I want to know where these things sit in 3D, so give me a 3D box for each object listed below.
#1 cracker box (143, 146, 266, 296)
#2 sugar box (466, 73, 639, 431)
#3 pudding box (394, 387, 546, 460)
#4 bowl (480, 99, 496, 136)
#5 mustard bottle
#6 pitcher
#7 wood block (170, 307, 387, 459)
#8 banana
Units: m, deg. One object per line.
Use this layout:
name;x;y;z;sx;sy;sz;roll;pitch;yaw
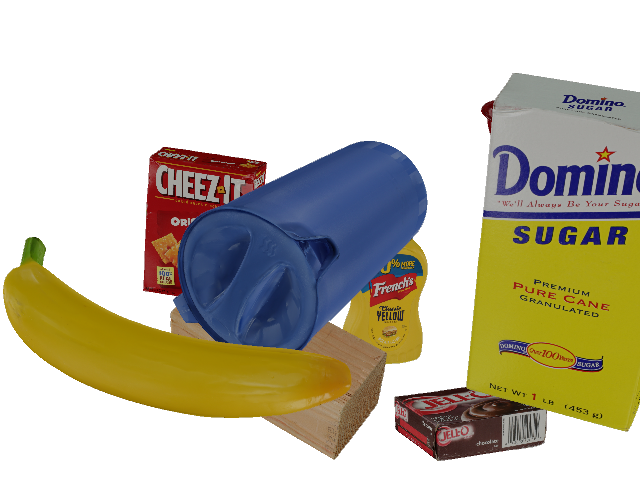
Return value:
cracker box;-0.174;-0.019;1.586;0.164;0.214;0.072;9;20;9
sugar box;0.129;0.009;0.546;0.093;0.176;0.048;12;36;20
pudding box;0.135;0.163;0.974;0.113;0.039;0.090;-3;10;-20
bowl;0.251;-0.107;1.160;0.162;0.055;0.162;6;23;-3
mustard bottle;0.079;0.049;1.269;0.096;0.192;0.058;0;14;-13
pitcher;-0.011;-0.001;0.933;0.149;0.145;0.242;24;31;21
wood block;-0.045;0.122;1.101;0.206;0.090;0.090;27;48;20
banana;-0.085;0.049;0.524;0.198;0.069;0.037;22;-37;17
